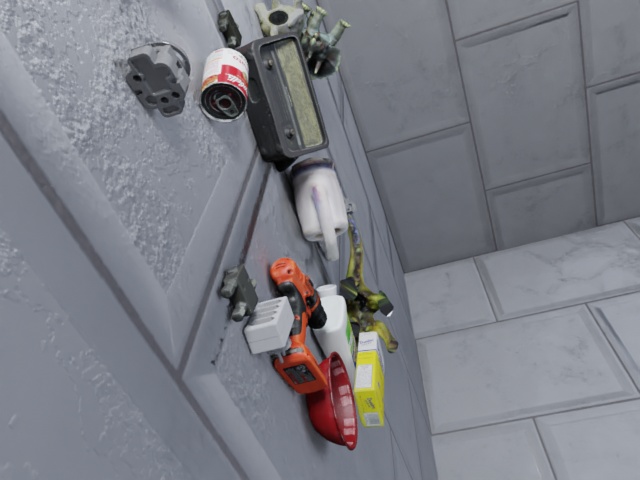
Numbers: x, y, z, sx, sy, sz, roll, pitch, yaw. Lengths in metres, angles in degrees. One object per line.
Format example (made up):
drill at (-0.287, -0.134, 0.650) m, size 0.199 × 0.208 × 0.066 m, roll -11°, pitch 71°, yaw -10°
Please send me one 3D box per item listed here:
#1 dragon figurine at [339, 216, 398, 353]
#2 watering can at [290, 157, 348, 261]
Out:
dragon figurine at (0.086, 0.167, 1.243) m, size 0.239 × 0.122 × 0.416 m, roll 116°, pitch -30°, yaw -69°
watering can at (0.004, -0.058, 1.158) m, size 0.345 × 0.104 × 0.226 m, roll 83°, pitch -5°, yaw -82°
